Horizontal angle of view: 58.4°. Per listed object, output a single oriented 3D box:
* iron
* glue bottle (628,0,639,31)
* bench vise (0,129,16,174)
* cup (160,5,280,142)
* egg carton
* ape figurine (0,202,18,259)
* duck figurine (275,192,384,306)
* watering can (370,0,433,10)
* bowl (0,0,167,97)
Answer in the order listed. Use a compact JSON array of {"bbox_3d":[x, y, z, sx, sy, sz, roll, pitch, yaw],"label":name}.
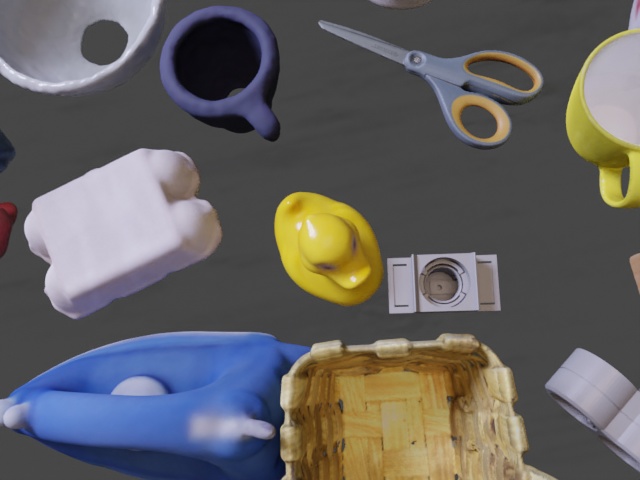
[{"bbox_3d":[-0.133,0.122,0.402,0.258,0.141,0.119,-1,79,5],"label":"iron"},{"bbox_3d":[0.274,-0.196,0.410,0.037,0.173,0.078,6,80,7],"label":"glue bottle"},{"bbox_3d":[-0.360,-0.148,0.436,0.207,0.220,0.121,35,84,11],"label":"bench vise"},{"bbox_3d":[-0.063,-0.117,0.466,0.092,0.095,0.117,-37,78,-2],"label":"cup"},{"bbox_3d":[-0.159,-0.008,0.467,0.150,0.069,0.107,-27,78,0],"label":"egg carton"},{"bbox_3d":[-0.307,-0.011,0.470,0.077,0.092,0.076,22,82,9],"label":"ape figurine"},{"bbox_3d":[0.004,0.002,0.441,0.077,0.086,0.104,-41,78,-3],"label":"duck figurine"},{"bbox_3d":[0.058,-0.273,0.434,0.172,0.194,0.101,-11,78,3],"label":"watering can"},{"bbox_3d":[-0.205,-0.194,0.505,0.167,0.075,0.167,-1,79,5],"label":"bowl"}]
